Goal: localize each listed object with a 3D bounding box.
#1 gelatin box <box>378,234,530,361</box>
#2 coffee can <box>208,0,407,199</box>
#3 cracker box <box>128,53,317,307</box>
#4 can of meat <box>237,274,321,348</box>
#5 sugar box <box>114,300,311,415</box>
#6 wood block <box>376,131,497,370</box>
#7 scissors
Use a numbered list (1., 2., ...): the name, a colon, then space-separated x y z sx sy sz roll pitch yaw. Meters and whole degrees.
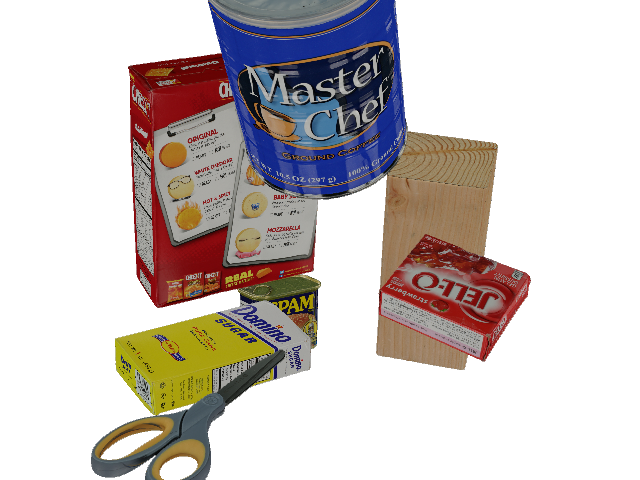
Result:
1. gelatin box: 0.098 0.039 0.780 0.089 0.030 0.073 23 47 23
2. coffee can: -0.005 -0.107 0.612 0.103 0.102 0.140 0 -38 9
3. cracker box: -0.085 -0.059 0.964 0.164 0.214 0.072 -13 33 -25
4. can of meat: -0.050 0.093 1.291 0.101 0.084 0.058 -10 19 -36
5. sugar box: -0.107 0.113 1.071 0.175 0.048 0.093 -16 33 -28
6. wood block: 0.109 0.011 1.022 0.091 0.206 0.090 9 34 12
7. scissors: -0.079 0.140 0.822 0.201 0.016 0.096 -21 35 -35
